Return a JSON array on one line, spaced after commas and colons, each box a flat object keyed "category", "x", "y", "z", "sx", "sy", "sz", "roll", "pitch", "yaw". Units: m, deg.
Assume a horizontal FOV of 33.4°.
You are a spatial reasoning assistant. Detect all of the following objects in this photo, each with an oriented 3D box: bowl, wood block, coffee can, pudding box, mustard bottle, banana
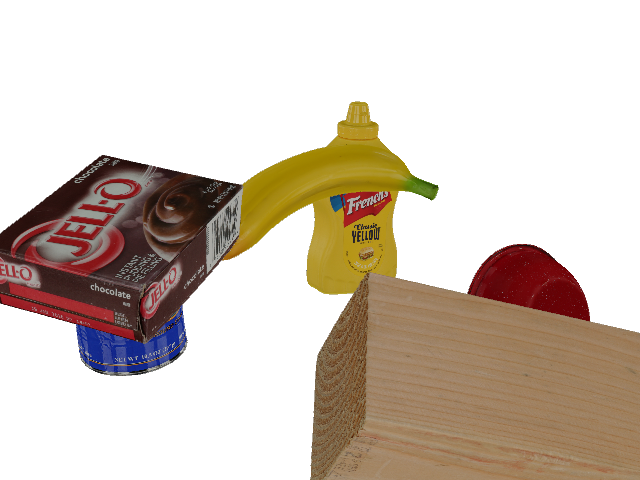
[{"category": "bowl", "x": 0.224, "y": 0.084, "z": 1.093, "sx": 0.161, "sy": 0.162, "sz": 0.055, "roll": 0, "pitch": -1, "yaw": -34}, {"category": "wood block", "x": 0.106, "y": 0.097, "z": 0.572, "sx": 0.206, "sy": 0.091, "sz": 0.090, "roll": 13, "pitch": -40, "yaw": -12}, {"category": "coffee can", "x": -0.182, "y": 0.039, "z": 0.991, "sx": 0.103, "sy": 0.140, "sz": 0.103, "roll": -3, "pitch": 25, "yaw": 1}, {"category": "pudding box", "x": -0.103, "y": 0.001, "z": 0.552, "sx": 0.090, "sy": 0.039, "sz": 0.113, "roll": 14, "pitch": 31, "yaw": 17}, {"category": "mustard bottle", "x": 0.035, "y": -0.045, "z": 1.084, "sx": 0.096, "sy": 0.192, "sz": 0.058, "roll": -7, "pitch": 19, "yaw": -27}, {"category": "banana", "x": -0.006, "y": -0.036, "z": 0.772, "sx": 0.197, "sy": 0.037, "sz": 0.070, "roll": -18, "pitch": 39, "yaw": -31}]
